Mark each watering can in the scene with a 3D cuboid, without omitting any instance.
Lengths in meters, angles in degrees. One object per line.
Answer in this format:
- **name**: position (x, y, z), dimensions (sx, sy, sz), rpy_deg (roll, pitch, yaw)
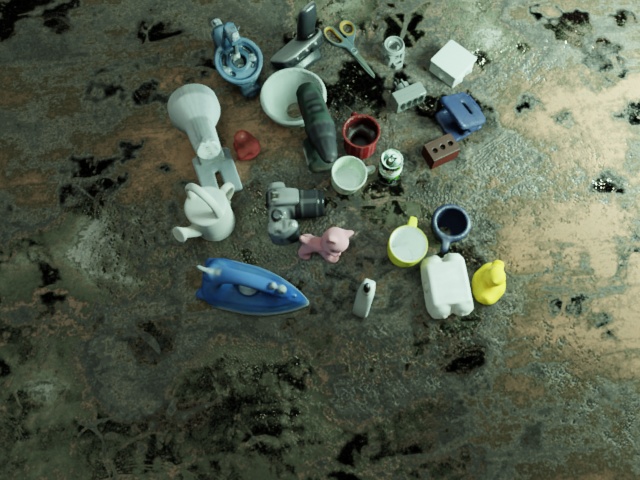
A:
- **watering can**: position (-0.261, -0.066, 1.310), dimensions (0.101, 0.194, 0.173), rpy_deg (16, 73, 6)

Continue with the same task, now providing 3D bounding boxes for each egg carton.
- **egg carton**: position (0.289, 0.106, 1.315), dimensions (0.107, 0.069, 0.150), rpy_deg (-7, 72, -2)

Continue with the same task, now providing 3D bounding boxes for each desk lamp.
- **desk lamp**: position (-0.268, -0.232, 1.354), dimensions (0.118, 0.213, 0.203), rpy_deg (-21, 73, -6)

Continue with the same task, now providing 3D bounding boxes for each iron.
- **iron**: position (-0.152, 0.101, 1.283), dimensions (0.258, 0.141, 0.119), rpy_deg (11, 72, 4)

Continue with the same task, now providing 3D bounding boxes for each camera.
- **camera**: position (-0.057, -0.072, 1.360), dimensions (0.137, 0.101, 0.143), rpy_deg (-3, 72, 0)

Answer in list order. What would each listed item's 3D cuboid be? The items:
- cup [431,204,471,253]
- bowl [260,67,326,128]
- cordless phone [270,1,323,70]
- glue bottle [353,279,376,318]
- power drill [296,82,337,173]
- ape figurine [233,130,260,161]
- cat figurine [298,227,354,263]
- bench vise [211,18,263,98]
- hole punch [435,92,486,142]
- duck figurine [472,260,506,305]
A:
- **cup**: position (0.296, -0.015, 1.341), dimensions (0.091, 0.095, 0.118), rpy_deg (15, 73, 6)
- **bowl**: position (-0.066, -0.351, 1.464), dimensions (0.167, 0.075, 0.167), rpy_deg (0, 72, 1)
- **cordless phone**: position (-0.061, -0.518, 1.460), dimensions (0.094, 0.185, 0.148), rpy_deg (40, 77, 13)
- **glue bottle**: position (0.100, 0.119, 1.258), dimensions (0.037, 0.173, 0.078), rpy_deg (18, 73, 7)
- **power drill**: position (-0.002, -0.246, 1.359), dimensions (0.075, 0.208, 0.229), rpy_deg (-16, 72, -4)
- **ape figurine**: position (-0.189, -0.241, 1.420), dimensions (0.076, 0.092, 0.078), rpy_deg (14, 73, 5)
- **cat figurine**: position (0.012, 0.005, 1.325), dimensions (0.127, 0.118, 0.067), rpy_deg (5, 72, 2)
- **bench vise**: position (-0.232, -0.481, 1.432), dimensions (0.207, 0.220, 0.121), rpy_deg (42, 77, 13)
- **hole punch**: position (0.356, -0.321, 1.442), dimensions (0.101, 0.091, 0.108), rpy_deg (-31, 74, -9)
- **duck figurine**: position (0.393, 0.094, 1.309), dimensions (0.077, 0.086, 0.105), rpy_deg (21, 73, 7)
